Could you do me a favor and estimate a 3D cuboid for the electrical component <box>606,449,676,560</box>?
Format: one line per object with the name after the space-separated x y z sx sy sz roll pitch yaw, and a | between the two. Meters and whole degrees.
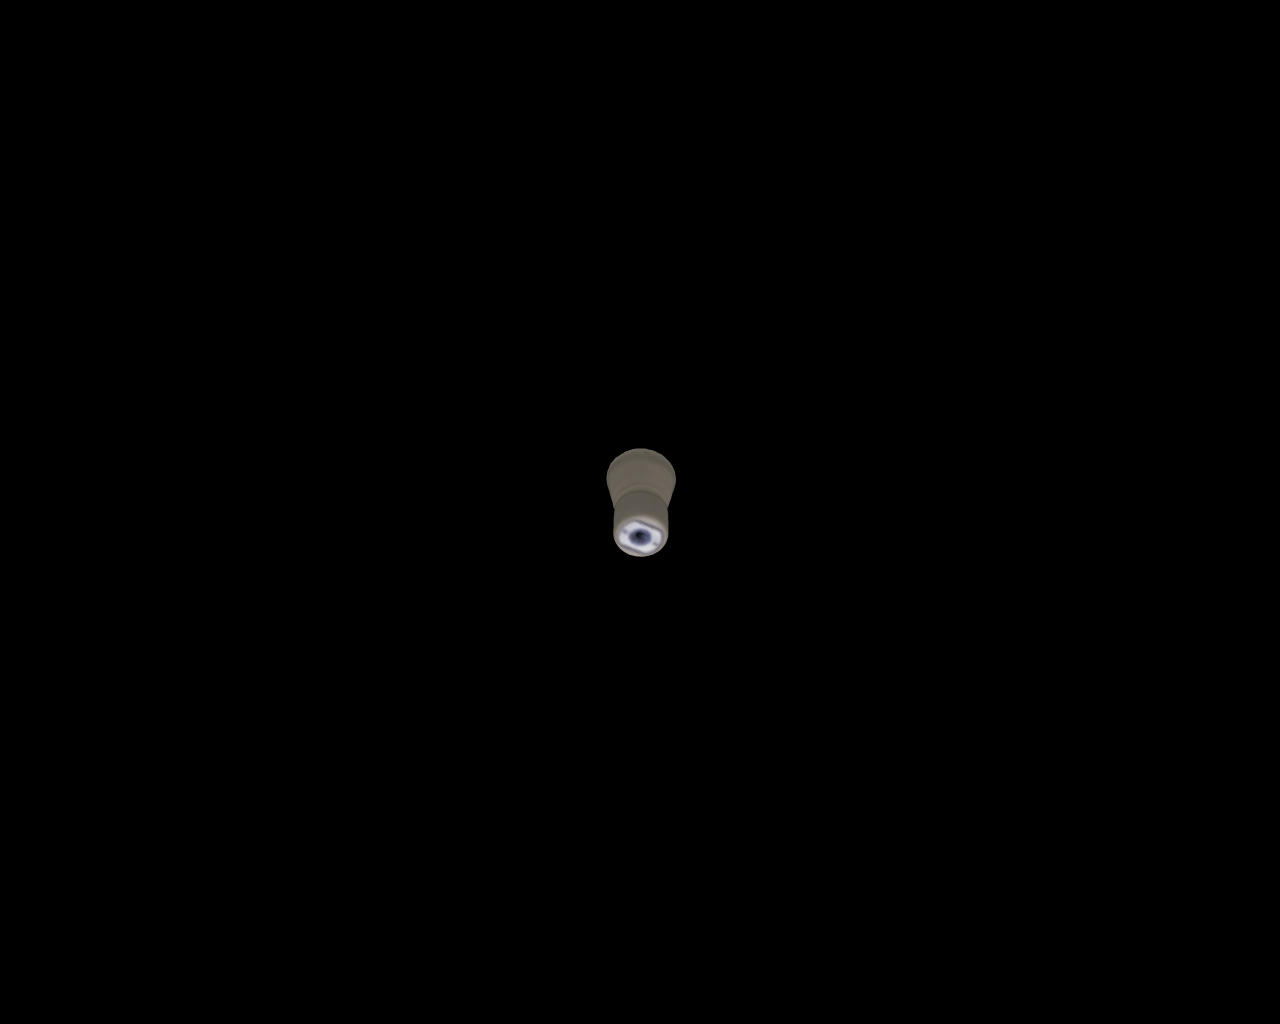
0.001 -0.003 0.650 0.044 0.044 0.065 0 37 0 | electrical component
